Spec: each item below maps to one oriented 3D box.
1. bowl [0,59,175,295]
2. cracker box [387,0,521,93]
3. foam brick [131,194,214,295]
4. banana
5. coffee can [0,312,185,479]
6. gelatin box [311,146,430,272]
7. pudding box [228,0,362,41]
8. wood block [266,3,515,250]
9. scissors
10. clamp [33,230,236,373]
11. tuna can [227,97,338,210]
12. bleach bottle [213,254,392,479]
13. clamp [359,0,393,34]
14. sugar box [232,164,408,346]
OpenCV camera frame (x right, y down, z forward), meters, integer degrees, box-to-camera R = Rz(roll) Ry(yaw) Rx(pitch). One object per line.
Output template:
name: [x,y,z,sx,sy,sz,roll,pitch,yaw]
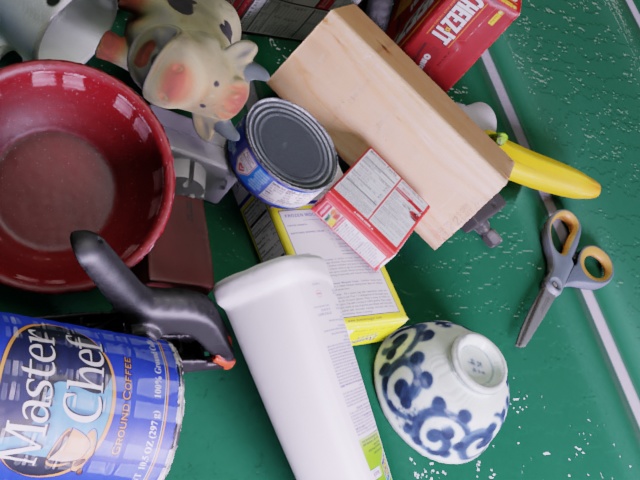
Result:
bowl: [-0.183,-0.039,0.734,0.162,0.055,0.162,2,81,-14]
cracker box: [0.132,-0.247,1.059,0.072,0.164,0.213,29,46,-13]
foam brick: [-0.114,0.011,0.777,0.052,0.051,0.078,10,54,-31]
banana: [0.203,-0.073,1.056,0.197,0.037,0.070,15,9,-46]
coffee can: [-0.166,0.098,0.639,0.140,0.103,0.103,14,53,-28]
gelatin box: [0.043,-0.026,0.870,0.073,0.030,0.089,44,39,-2]
pudding box: [-0.021,-0.227,0.987,0.113,0.090,0.039,3,60,-35]
wood block: [0.065,-0.102,0.941,0.206,0.090,0.090,45,22,0]
scissors: [0.239,0.050,1.028,0.096,0.016,0.201,32,46,-13]
clamp: [-0.121,0.048,0.702,0.171,0.120,0.039,12,50,-34]
tuna can: [-0.030,-0.067,0.838,0.086,0.034,0.086,22,49,-27]
bleach bottle: [0.007,0.137,0.735,0.251,0.068,0.102,70,18,8]
clamp: [0.053,-0.265,1.038,0.036,0.165,0.210,10,63,-12]
sugar box: [-0.006,0.001,0.866,0.093,0.048,0.176,-3,58,-38]
